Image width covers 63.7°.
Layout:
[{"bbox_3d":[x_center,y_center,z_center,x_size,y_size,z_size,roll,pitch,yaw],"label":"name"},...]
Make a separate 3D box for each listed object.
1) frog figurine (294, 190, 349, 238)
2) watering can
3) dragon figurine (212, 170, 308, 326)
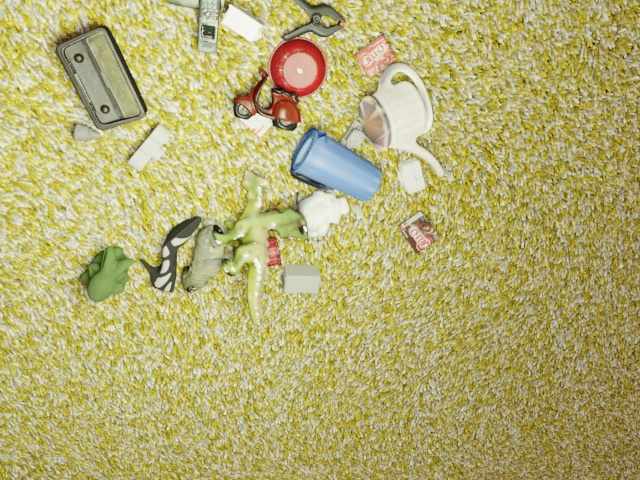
[{"bbox_3d":[0.005,-0.075,1.483,0.159,0.123,0.137,0,94,1],"label":"frog figurine"},{"bbox_3d":[0.230,-0.305,1.415,0.226,0.104,0.344,-26,105,-25],"label":"watering can"},{"bbox_3d":[-0.147,0.001,1.409,0.242,0.121,0.414,-26,76,9],"label":"dragon figurine"}]
